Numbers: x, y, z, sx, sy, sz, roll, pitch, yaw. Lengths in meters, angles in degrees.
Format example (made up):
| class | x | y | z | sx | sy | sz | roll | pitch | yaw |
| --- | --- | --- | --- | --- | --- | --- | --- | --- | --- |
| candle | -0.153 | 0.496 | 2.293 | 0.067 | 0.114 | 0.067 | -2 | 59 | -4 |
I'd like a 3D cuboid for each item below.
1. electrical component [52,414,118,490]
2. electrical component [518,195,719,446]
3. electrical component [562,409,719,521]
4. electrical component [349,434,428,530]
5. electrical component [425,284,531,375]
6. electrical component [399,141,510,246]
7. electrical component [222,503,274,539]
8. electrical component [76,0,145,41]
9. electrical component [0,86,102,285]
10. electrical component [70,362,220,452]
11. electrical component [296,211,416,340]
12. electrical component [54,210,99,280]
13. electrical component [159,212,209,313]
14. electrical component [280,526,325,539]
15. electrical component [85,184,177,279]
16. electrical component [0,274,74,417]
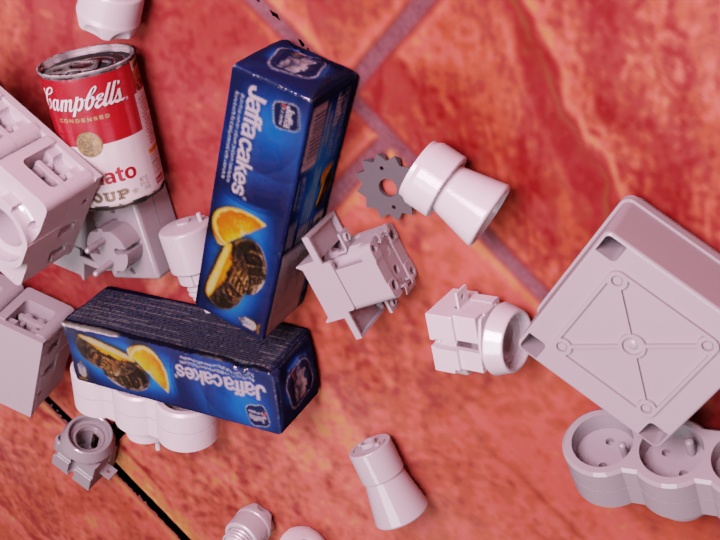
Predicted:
| class | x | y | z | sx | sy | sz | roll | pitch | yaw |
| --- | --- | --- | --- | --- | --- | --- | --- | --- | --- |
| electrical component | -0.250 | 0.163 | 0.982 | 0.066 | 0.048 | 0.055 | 35 | 138 | 9 |
| electrical component | 0.169 | 0.031 | 0.638 | 0.109 | 0.056 | 0.108 | 37 | 131 | 7 |
| electrical component | 0.203 | 0.135 | 0.684 | 0.138 | 0.052 | 0.073 | 3 | 140 | 29 |
| electrical component | 0.019 | 0.158 | 0.818 | 0.044 | 0.044 | 0.065 | -17 | 103 | 37 |
| electrical component | 0.079 | 0.043 | 0.708 | 0.055 | 0.048 | 0.066 | 8 | 122 | 36 |
| electrical component | 0.058 | -0.048 | 0.665 | 0.055 | 0.045 | 0.045 | 35 | 130 | 9 |
| electrical component | -0.101 | 0.229 | 0.920 | 0.035 | 0.061 | 0.035 | 15 | 124 | 24 |
| electrical component | -0.164 | -0.188 | 0.716 | 0.043 | 0.043 | 0.062 | 32 | 129 | 11 |
| electrical component | -0.266 | -0.072 | 0.749 | 0.150 | 0.062 | 0.089 | 41 | 133 | 5 |
| electrical component | -0.181 | 0.122 | 0.909 | 0.138 | 0.052 | 0.073 | 17 | 125 | 22 |
| electrical component | 0.000 | 0.000 | 0.732 | 0.064 | 0.042 | 0.081 | -18 | 109 | 33 |
| electrical component | -0.222 | -0.035 | 0.847 | 0.081 | 0.042 | 0.063 | 20 | 123 | 19 |
| electrical component | -0.122 | -0.005 | 0.804 | 0.040 | 0.040 | 0.078 | 0 | 117 | 31 |
| electrical component | -0.057 | 0.250 | 0.918 | 0.048 | 0.048 | 0.062 | 42 | 137 | 2 |
| electrical component | -0.177 | -0.022 | 0.802 | 0.047 | 0.077 | 0.065 | 2 | 118 | 31 |
| electrical component | -0.329 | 0.048 | 0.932 | 0.150 | 0.061 | 0.089 | 24 | 125 | 5 |
